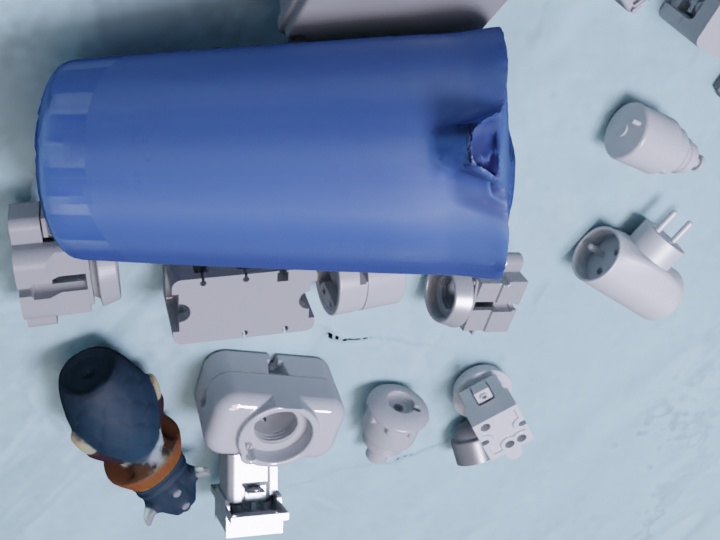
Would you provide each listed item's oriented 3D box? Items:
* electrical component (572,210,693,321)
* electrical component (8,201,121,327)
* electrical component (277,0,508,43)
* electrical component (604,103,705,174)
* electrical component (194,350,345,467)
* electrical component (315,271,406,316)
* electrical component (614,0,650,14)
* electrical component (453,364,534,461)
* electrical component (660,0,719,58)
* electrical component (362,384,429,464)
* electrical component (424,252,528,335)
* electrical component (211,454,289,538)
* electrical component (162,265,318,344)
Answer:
[{"bbox_3d":[0.207,-0.010,0.779,0.077,0.043,0.079,28,112,-33],"label":"electrical component"},{"bbox_3d":[-0.174,-0.005,0.642,0.057,0.058,0.078,-7,127,-11],"label":"electrical component"},{"bbox_3d":[0.021,-0.162,0.562,0.109,0.056,0.109,2,162,-20],"label":"electrical component"},{"bbox_3d":[0.201,-0.084,0.724,0.078,0.040,0.040,17,118,-29],"label":"electrical component"},{"bbox_3d":[-0.063,0.098,0.754,0.095,0.059,0.053,7,122,-23],"label":"electrical component"},{"bbox_3d":[0.000,0.000,0.708,0.047,0.055,0.055,-7,127,-19],"label":"electrical component"},{"bbox_3d":[0.144,-0.205,0.601,0.062,0.061,0.096,-38,128,10],"label":"electrical component"},{"bbox_3d":[0.099,0.105,0.818,0.048,0.055,0.066,-28,129,3],"label":"electrical component"},{"bbox_3d":[0.246,-0.155,0.677,0.089,0.055,0.050,15,119,-28],"label":"electrical component"},{"bbox_3d":[0.021,0.120,0.811,0.048,0.048,0.062,4,130,-22],"label":"electrical component"},{"bbox_3d":[0.079,0.016,0.753,0.055,0.048,0.066,0,126,-28],"label":"electrical component"},{"bbox_3d":[-0.082,0.156,0.783,0.042,0.081,0.063,-2,97,-18],"label":"electrical component"},{"bbox_3d":[-0.078,0.007,0.684,0.089,0.055,0.050,-6,127,-15],"label":"electrical component"}]
